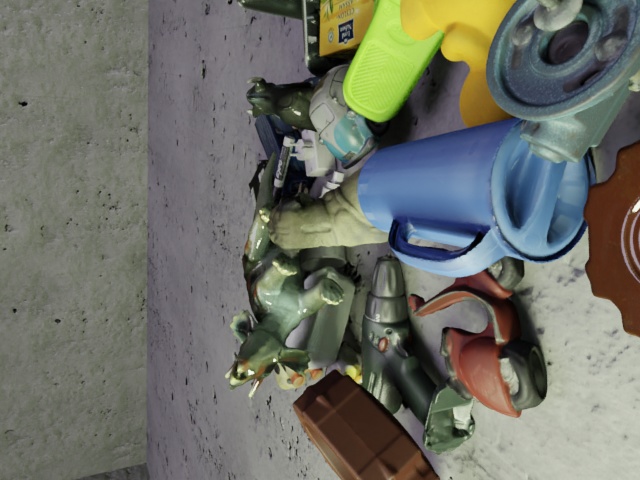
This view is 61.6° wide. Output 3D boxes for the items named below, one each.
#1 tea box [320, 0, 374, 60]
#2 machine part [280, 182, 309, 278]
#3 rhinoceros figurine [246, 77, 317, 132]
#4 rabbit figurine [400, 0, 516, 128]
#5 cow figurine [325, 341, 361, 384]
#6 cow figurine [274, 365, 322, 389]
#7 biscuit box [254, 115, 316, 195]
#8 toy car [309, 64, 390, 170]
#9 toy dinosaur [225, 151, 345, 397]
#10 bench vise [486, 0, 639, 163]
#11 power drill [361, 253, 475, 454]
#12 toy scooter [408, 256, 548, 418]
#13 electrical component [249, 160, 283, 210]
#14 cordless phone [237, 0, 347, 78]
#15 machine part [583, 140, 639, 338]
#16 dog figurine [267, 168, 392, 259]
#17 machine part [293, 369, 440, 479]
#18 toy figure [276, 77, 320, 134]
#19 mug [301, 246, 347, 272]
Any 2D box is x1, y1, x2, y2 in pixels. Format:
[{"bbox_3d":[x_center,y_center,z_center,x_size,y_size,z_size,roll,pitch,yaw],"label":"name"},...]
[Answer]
[{"bbox_3d":[0.066,-0.320,0.768,0.170,0.068,0.098,14,105,61],"label":"tea box"},{"bbox_3d":[-0.052,0.003,1.022,0.079,0.079,0.243,52,138,48],"label":"machine part"},{"bbox_3d":[-0.063,-0.224,0.889,0.191,0.112,0.073,38,131,55],"label":"rhinoceros figurine"},{"bbox_3d":[0.180,-0.194,0.541,0.163,0.122,0.173,16,121,52],"label":"rabbit figurine"},{"bbox_3d":[0.035,0.256,0.884,0.098,0.068,0.167,-135,53,-61],"label":"cow figurine"},{"bbox_3d":[-0.051,0.214,1.033,0.127,0.085,0.194,49,137,42],"label":"cow figurine"},{"bbox_3d":[-0.070,-0.180,1.057,0.062,0.059,0.203,-58,42,45],"label":"biscuit box"},{"bbox_3d":[0.040,-0.191,0.757,0.109,0.103,0.161,-27,46,62],"label":"toy car"},{"bbox_3d":[-0.074,0.052,0.839,0.192,0.131,0.405,-52,31,34],"label":"toy dinosaur"},{"bbox_3d":[0.179,-0.171,0.355,0.223,0.240,0.129,-56,38,23],"label":"bench vise"},{"bbox_3d":[0.117,0.156,0.704,0.208,0.086,0.231,35,125,53],"label":"power drill"},{"bbox_3d":[0.163,0.098,0.584,0.135,0.075,0.184,-16,75,36],"label":"toy scooter"},{"bbox_3d":[-0.096,-0.100,1.119,0.134,0.058,0.115,-43,57,56],"label":"electrical component"},{"bbox_3d":[-0.044,-0.343,0.854,0.089,0.184,0.146,1,93,58],"label":"cordless phone"},{"bbox_3d":[0.279,0.000,0.396,0.179,0.056,0.179,16,107,63],"label":"machine part"},{"bbox_3d":[0.035,-0.055,0.721,0.121,0.190,0.172,53,136,47],"label":"dog figurine"},{"bbox_3d":[0.063,0.282,0.711,0.201,0.087,0.201,41,160,35],"label":"machine part"},{"bbox_3d":[-0.032,-0.249,0.980,0.064,0.058,0.154,62,146,6],"label":"toy figure"},{"bbox_3d":[-0.002,-0.003,0.930,0.109,0.081,0.107,140,132,-61],"label":"mug"}]
